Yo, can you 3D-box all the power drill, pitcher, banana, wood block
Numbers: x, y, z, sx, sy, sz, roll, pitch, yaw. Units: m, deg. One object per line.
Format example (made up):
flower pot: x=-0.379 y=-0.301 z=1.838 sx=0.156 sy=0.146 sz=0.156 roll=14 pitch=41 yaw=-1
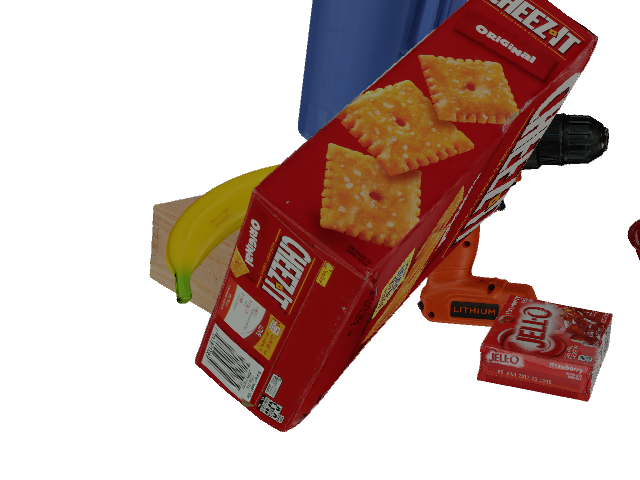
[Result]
power drill: x=0.153 y=-0.021 z=0.923 sx=0.185 sy=0.188 sz=0.057 roll=3 pitch=13 yaw=21
pitcher: x=0.057 y=-0.203 z=0.997 sx=0.145 sy=0.243 sz=0.149 roll=11 pitch=17 yaw=2
banana: x=-0.048 y=-0.021 z=0.825 sx=0.197 sy=0.070 sz=0.037 roll=-32 pitch=-12 yaw=-26
wood block: x=-0.079 y=0.027 z=1.107 sx=0.090 sy=0.090 sz=0.206 roll=-14 pitch=29 yaw=-43

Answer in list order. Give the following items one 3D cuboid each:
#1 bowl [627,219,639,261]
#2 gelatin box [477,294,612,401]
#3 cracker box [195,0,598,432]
bowl: x=0.412 y=0.022 z=1.150 sx=0.162 sy=0.055 sz=0.162 roll=-1 pitch=24 yaw=0
gelatin box: x=0.152 y=0.070 z=0.716 sx=0.073 sy=0.030 sz=0.089 roll=10 pitch=23 yaw=21
cracker box: x=0.039 y=-0.018 z=0.553 sx=0.213 sy=0.072 sz=0.164 roll=-43 pitch=-13 yaw=-34
